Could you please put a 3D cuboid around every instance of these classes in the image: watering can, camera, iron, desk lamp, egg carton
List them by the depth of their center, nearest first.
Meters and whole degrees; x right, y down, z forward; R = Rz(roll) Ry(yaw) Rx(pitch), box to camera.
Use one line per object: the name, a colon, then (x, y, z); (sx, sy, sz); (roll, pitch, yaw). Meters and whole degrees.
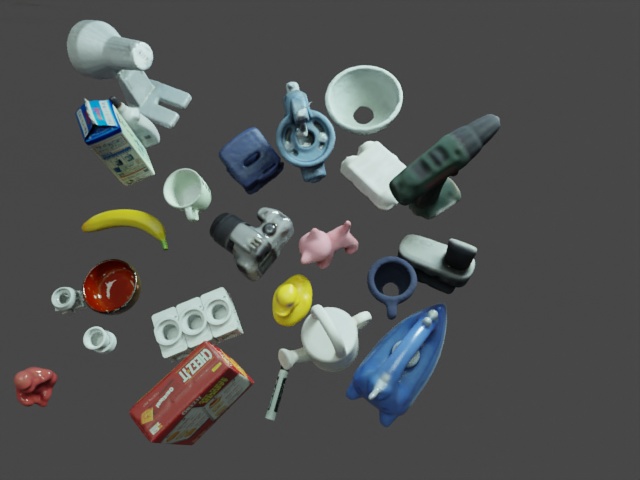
watering can: (0.012, 0.176, 1.015); (0.100, 0.194, 0.173); (36, 76, 17)
iron: (0.156, 0.198, 1.023); (0.118, 0.141, 0.258); (34, 76, 16)
camera: (-0.145, -0.013, 1.151); (0.136, 0.101, 0.143); (33, 75, 16)
egg carton: (0.121, -0.134, 1.192); (0.107, 0.069, 0.150); (-42, 71, -11)
desk lamp: (-0.414, -0.369, 1.249); (0.203, 0.214, 0.118); (21, 72, 12)

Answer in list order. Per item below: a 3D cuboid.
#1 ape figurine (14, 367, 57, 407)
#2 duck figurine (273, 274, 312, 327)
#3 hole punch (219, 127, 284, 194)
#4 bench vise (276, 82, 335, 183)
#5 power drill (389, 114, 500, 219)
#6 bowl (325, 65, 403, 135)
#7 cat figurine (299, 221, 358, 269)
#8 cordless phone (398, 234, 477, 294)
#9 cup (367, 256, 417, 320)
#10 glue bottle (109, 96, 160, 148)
ape figurine: (-0.544, 0.271, 1.081); (0.078, 0.092, 0.076); (-32, 70, -7)
duck figurine: (-0.057, 0.110, 1.105); (0.077, 0.086, 0.105); (22, 73, 13)
hole punch: (-0.144, -0.169, 1.216); (0.109, 0.091, 0.101); (-40, 71, -10)
bench vise: (-0.050, -0.243, 1.167); (0.121, 0.220, 0.207); (-31, 70, -7)
power drill: (0.235, -0.129, 1.106); (0.230, 0.208, 0.075); (-34, 70, -8)
bowl: (0.096, -0.293, 1.252); (0.167, 0.075, 0.167); (-2, 69, 4)
cat figurine: (0.010, 0.004, 1.123); (0.128, 0.118, 0.067); (-31, 70, -7)
cordless phone: (0.220, 0.020, 1.062); (0.147, 0.185, 0.094); (19, 72, 12)
cup: (0.136, 0.100, 1.087); (0.091, 0.095, 0.118); (0, 69, 5)
glue bottle: (-0.407, -0.255, 1.227); (0.078, 0.173, 0.037); (-15, 68, -1)
